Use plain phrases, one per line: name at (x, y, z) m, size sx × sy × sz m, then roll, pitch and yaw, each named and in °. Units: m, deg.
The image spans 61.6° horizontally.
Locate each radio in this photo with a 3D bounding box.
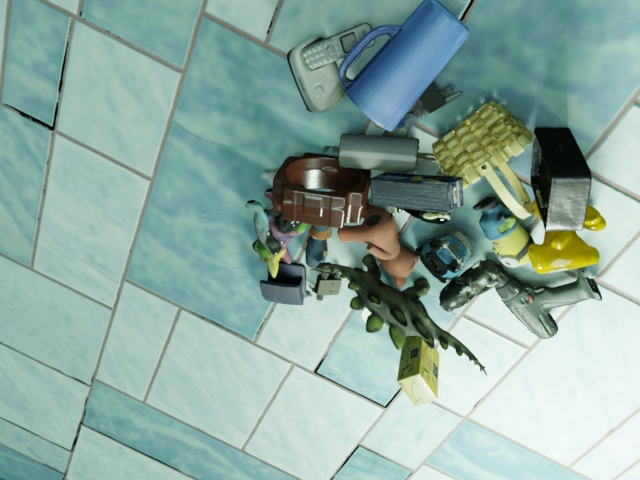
radio at (0.467, -0.121, 1.056) m, size 0.073 × 0.230 × 0.130 m, roll 1°, pitch 124°, yaw 14°

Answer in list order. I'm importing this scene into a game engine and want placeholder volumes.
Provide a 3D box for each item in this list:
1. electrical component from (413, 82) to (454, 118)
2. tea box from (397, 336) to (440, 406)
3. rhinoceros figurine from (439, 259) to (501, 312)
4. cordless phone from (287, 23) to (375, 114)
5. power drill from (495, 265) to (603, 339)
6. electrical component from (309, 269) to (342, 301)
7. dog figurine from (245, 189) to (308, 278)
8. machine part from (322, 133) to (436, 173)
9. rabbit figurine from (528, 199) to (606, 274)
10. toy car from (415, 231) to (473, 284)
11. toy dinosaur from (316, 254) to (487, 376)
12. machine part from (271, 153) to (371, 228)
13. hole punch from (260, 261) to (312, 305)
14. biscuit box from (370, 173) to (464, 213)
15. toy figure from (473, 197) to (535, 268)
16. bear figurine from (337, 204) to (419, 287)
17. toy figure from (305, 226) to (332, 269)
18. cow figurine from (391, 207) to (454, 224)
electrical component at (0.228, -0.301, 1.119) m, size 0.094 × 0.021 × 0.063 m, roll -33°, pitch 84°, yaw 19°
tea box at (0.258, 0.331, 1.395) m, size 0.068 × 0.170 × 0.098 m, roll -28°, pitch 111°, yaw 25°
rhinoceros figurine at (0.348, 0.102, 1.256) m, size 0.073 × 0.112 × 0.190 m, roll 61°, pitch 142°, yaw 16°
cordless phone at (0.037, -0.358, 1.114) m, size 0.184 × 0.089 × 0.146 m, roll -16°, pitch 114°, yaw 17°
power drill at (0.530, 0.115, 1.258) m, size 0.207 × 0.086 × 0.232 m, roll -30°, pitch 101°, yaw 22°
electrical component at (0.013, 0.109, 1.407) m, size 0.078 × 0.045 × 0.102 m, roll -6°, pitch 124°, yaw -15°
dog figurine at (-0.092, -0.010, 1.322) m, size 0.192 × 0.108 × 0.218 m, roll 11°, pitch 127°, yaw 29°
machine part at (0.128, -0.189, 1.167) m, size 0.243 × 0.079 × 0.079 m, roll 5°, pitch 120°, yaw 10°
rabbit figurine at (0.508, -0.025, 1.129) m, size 0.162 × 0.121 × 0.173 m, roll -20°, pitch 68°, yaw 33°
toy car at (0.299, 0.026, 1.248) m, size 0.109 × 0.103 × 0.161 m, roll 50°, pitch 164°, yaw 9°
toy dinosaur at (0.199, 0.174, 1.306) m, size 0.472 × 0.198 × 0.105 m, roll 26°, pitch 125°, yaw 1°
machine part at (0.005, -0.111, 1.189) m, size 0.201 × 0.201 × 0.087 m, roll 9°, pitch 124°, yaw 8°
hole punch at (-0.097, 0.128, 1.419) m, size 0.142 × 0.092 × 0.115 m, roll 4°, pitch 123°, yaw 8°
biscuit box at (0.196, -0.101, 1.117) m, size 0.203 × 0.059 × 0.062 m, roll 11°, pitch 115°, yaw 45°
toy figure at (0.420, -0.018, 1.211) m, size 0.089 × 0.082 × 0.180 m, roll -28°, pitch 105°, yaw 18°
bear figurine at (0.149, 0.013, 1.280) m, size 0.132 × 0.120 × 0.195 m, roll 10°, pitch 147°, yaw 40°
toy figure at (-0.005, -0.004, 1.338) m, size 0.064 × 0.058 × 0.154 m, roll 11°, pitch 116°, yaw 1°
cow figurine at (0.217, -0.080, 1.216) m, size 0.168 × 0.098 × 0.068 m, roll 12°, pitch 125°, yaw 14°
